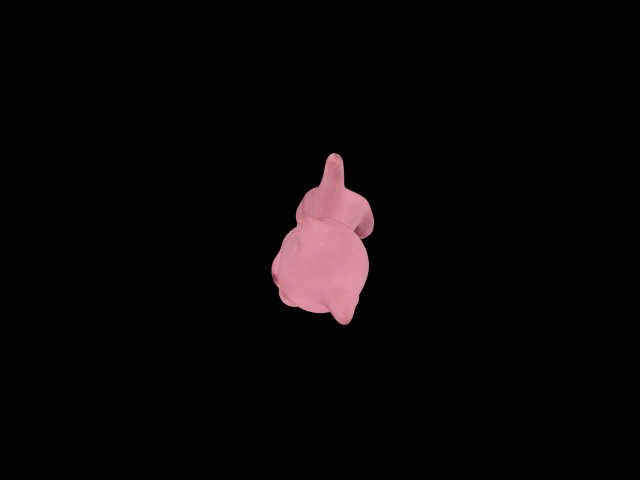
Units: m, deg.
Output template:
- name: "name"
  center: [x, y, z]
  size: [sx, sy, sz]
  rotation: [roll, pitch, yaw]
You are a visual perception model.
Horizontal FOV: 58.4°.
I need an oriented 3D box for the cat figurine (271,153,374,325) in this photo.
- name: "cat figurine"
  center: [0.004, 0.001, 0.400]
  size: [0.067, 0.118, 0.128]
  rotation: [8, 66, 4]
